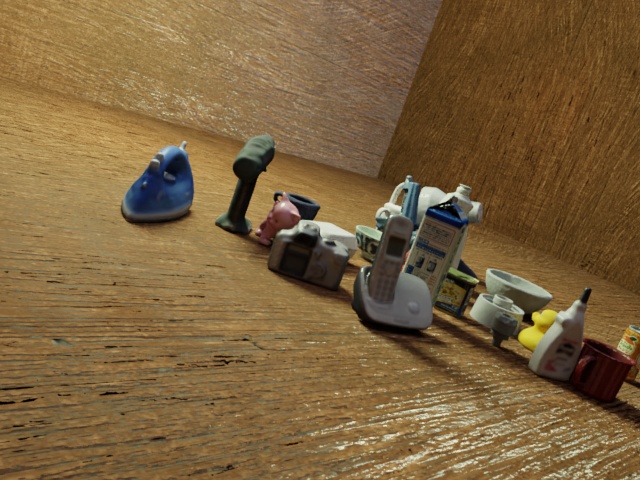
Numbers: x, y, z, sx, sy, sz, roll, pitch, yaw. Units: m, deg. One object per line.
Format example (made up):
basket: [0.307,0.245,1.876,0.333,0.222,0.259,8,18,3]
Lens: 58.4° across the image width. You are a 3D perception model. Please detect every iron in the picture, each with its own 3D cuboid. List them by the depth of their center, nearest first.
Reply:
iron: [-0.315,-0.124,1.141,0.118,0.141,0.258,19,12,-4]

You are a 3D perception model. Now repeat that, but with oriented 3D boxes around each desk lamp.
desk lamp: [0.347,-0.024,1.584,0.202,0.213,0.118,25,13,24]

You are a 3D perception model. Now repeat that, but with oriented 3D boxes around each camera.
camera: [-0.017,0.015,1.100,0.143,0.101,0.137,19,12,-4]

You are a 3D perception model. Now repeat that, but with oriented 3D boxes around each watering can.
watering can: [0.232,-0.072,1.657,0.100,0.194,0.173,26,13,26]

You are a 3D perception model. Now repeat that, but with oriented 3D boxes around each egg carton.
egg carton: [0.012,0.005,1.267,0.107,0.069,0.151,28,15,34]

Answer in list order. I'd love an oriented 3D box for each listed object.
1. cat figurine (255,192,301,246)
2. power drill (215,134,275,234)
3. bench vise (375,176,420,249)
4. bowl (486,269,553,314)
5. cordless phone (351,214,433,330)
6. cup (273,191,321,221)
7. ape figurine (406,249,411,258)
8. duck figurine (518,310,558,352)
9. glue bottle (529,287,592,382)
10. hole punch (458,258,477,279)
cat figurine: [-0.085,-0.046,1.218,0.067,0.118,0.127,15,13,-20]
power drill: [-0.156,-0.127,1.245,0.075,0.208,0.229,19,12,-3]
bench vise: [0.235,-0.047,1.493,0.122,0.220,0.206,7,18,-46]
bowl: [0.478,0.137,1.415,0.167,0.075,0.167,19,12,-4]
cordless phone: [0.141,0.056,0.970,0.148,0.185,0.094,13,14,-28]
cup: [-0.068,-0.059,1.360,0.117,0.095,0.092,23,12,13]
ape figurine: [0.203,0.058,1.284,0.078,0.092,0.076,14,13,-25]
duck figurine: [0.453,0.184,1.142,0.078,0.086,0.104,14,13,-26]
glue bottle: [0.431,0.161,0.999,0.078,0.173,0.037,15,13,-20]
hole punch: [0.342,0.070,1.456,0.101,0.091,0.108,16,13,-18]
